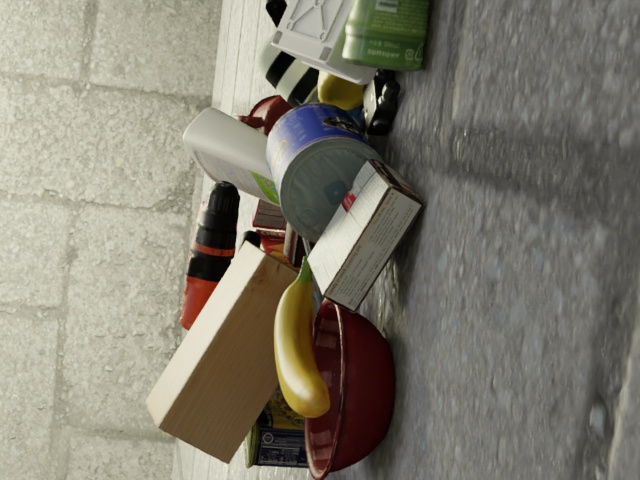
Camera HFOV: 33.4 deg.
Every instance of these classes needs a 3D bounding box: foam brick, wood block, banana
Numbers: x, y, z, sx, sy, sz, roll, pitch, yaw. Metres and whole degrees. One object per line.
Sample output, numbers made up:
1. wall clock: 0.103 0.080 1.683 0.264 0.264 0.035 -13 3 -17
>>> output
1. foam brick: -0.008 0.001 1.184 0.078 0.053 0.051 -136 53 -77
2. wood block: -0.087 0.115 1.120 0.206 0.090 0.090 -58 20 -1
3. banana: -0.018 0.097 0.934 0.198 0.037 0.070 -99 17 -53

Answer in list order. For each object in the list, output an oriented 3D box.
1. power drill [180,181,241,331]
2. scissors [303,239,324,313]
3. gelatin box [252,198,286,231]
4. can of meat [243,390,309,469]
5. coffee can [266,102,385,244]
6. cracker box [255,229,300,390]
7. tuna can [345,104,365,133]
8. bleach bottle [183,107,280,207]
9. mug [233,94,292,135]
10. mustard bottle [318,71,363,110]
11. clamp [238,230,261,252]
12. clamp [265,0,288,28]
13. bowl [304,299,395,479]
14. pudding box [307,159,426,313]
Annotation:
1. power drill: -0.132 0.005 1.308 0.187 0.057 0.184 -99 23 -77
2. scissors: 0.002 0.075 1.070 0.096 0.016 0.202 99 157 -63
3. gelatin box: -0.043 -0.049 1.335 0.089 0.073 0.030 108 164 -49
4. can of meat: -0.039 0.204 1.158 0.102 0.084 0.057 -109 26 -65
5. coffee can: 0.005 -0.066 1.021 0.140 0.102 0.103 -111 29 -68
6. cracker box: -0.048 0.092 1.300 0.214 0.072 0.164 -120 38 -73
7. tuna can: 0.023 -0.123 1.139 0.086 0.033 0.086 -175 90 -79
8. bleach bottle: -0.052 -0.075 1.212 0.251 0.102 0.068 29 74 44
9. mug: -0.051 -0.141 1.327 0.082 0.117 0.093 -176 95 -74
10. mustard bottle: 0.031 -0.236 1.086 0.096 0.058 0.191 127 147 -61
11. clamp: -0.105 0.113 1.291 0.165 0.036 0.210 113 165 -64
12. clamp: -0.026 -0.226 1.320 0.171 0.039 0.120 7 -103 -74
13. bowl: 0.027 0.130 0.932 0.162 0.055 0.162 -175 90 -79
14. pudding box: 0.037 -0.005 0.904 0.113 0.039 0.090 -60 18 12
